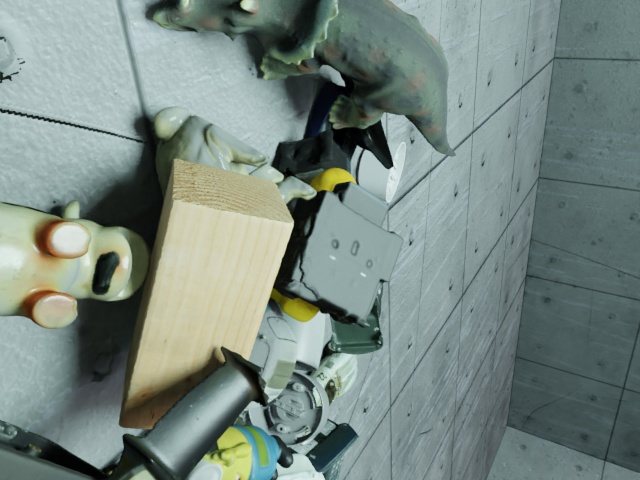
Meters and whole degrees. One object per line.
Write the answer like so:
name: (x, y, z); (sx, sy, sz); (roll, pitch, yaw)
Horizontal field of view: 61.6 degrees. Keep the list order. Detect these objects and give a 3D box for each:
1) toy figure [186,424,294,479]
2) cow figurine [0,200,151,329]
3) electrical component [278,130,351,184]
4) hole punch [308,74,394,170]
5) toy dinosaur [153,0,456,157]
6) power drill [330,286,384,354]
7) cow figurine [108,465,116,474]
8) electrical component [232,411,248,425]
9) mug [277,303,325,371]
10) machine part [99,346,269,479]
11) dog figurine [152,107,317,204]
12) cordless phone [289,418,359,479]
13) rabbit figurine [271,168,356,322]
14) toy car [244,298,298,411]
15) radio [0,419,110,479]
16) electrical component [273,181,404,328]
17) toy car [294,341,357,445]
toy figure: (-0.111, 0.246, 0.602); (0.180, 0.089, 0.082); (22, 91, -54)
cow figurine: (-0.205, 0.011, 0.354); (0.195, 0.127, 0.085); (10, 92, -46)
electrical component: (0.003, -0.082, 0.689); (0.119, 0.075, 0.048); (45, 39, -53)
hole punch: (0.037, -0.150, 0.740); (0.142, 0.092, 0.116); (28, 48, -57)
toy dinosaur: (0.050, -0.187, 0.549); (0.404, 0.192, 0.131); (20, 92, -25)
power drill: (0.064, 0.080, 0.813); (0.207, 0.086, 0.231); (-64, 148, -59)
cow figurine: (-0.213, 0.283, 0.477); (0.167, 0.068, 0.098); (-38, 127, -52)
electrical component: (-0.111, 0.252, 0.688); (0.094, 0.021, 0.063); (-59, 146, -30)
mug: (-0.025, 0.118, 0.727); (0.109, 0.081, 0.107); (40, 57, -52)
machine part: (-0.095, 0.145, 0.390); (0.139, 0.039, 0.084); (-48, 130, -29)
dog figurine: (-0.120, -0.008, 0.511); (0.172, 0.121, 0.190); (33, 90, -25)
cordless phone: (-0.013, 0.386, 0.852); (0.146, 0.089, 0.184); (-18, 120, -57)
rabbit figurine: (-0.001, -0.002, 0.647); (0.173, 0.122, 0.162); (-63, 159, 8)
toy car: (-0.081, 0.132, 0.613); (0.109, 0.103, 0.161); (37, 68, -57)
radio: (-0.228, 0.147, 0.333); (0.073, 0.131, 0.229); (-62, 147, -26)
electrical component: (0.020, 0.010, 0.557); (0.115, 0.058, 0.134); (29, 74, -31)
toy car: (0.008, 0.231, 0.850); (0.202, 0.056, 0.073); (-41, 135, -45)
